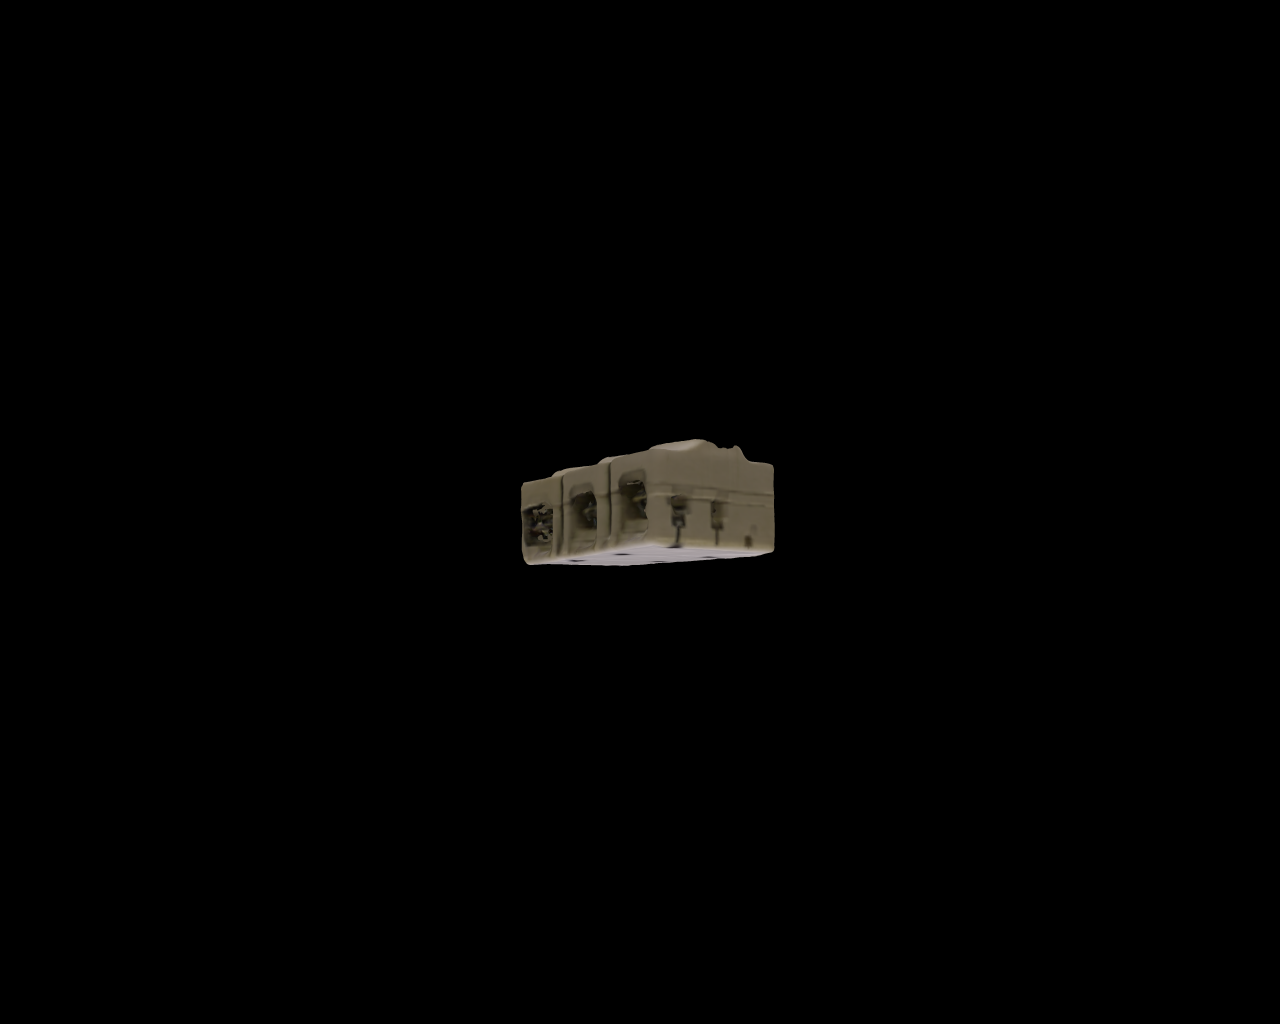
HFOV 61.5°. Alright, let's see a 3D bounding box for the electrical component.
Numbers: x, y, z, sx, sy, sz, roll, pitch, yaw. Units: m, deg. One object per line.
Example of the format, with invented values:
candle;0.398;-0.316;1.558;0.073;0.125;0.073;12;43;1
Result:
electrical component;0.001;-0.003;0.650;0.089;0.061;0.150;5;-8;-35
